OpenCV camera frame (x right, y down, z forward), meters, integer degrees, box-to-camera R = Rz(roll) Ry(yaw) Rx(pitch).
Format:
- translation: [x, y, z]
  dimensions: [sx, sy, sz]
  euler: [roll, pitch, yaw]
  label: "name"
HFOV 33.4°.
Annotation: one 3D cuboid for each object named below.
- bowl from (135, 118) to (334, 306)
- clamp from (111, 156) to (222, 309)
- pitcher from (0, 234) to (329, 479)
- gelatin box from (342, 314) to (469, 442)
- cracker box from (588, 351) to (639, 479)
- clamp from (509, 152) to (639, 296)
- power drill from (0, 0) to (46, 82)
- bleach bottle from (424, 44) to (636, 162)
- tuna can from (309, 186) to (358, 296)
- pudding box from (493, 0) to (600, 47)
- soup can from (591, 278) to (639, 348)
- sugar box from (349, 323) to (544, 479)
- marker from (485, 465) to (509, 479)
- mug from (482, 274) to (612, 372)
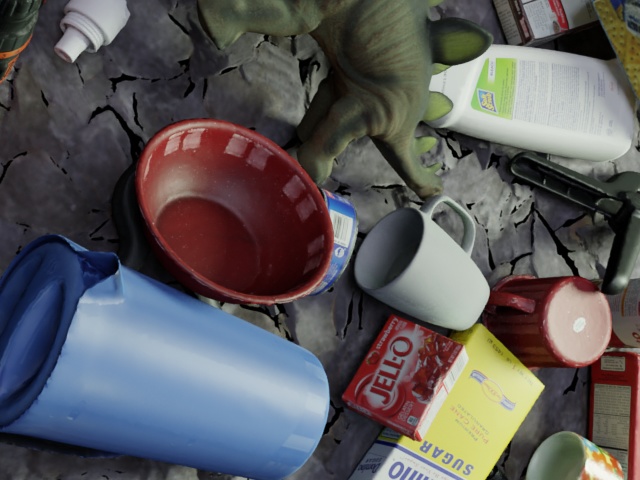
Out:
- translation: [-0.071, -0.011, 0.789]
  dimensions: [0.162, 0.055, 0.162]
  euler: [20, 48, -24]
  label: "bowl"
- translation: [-0.116, 0.003, 0.836]
  dimensions: [0.120, 0.039, 0.171]
  euler: [15, 85, -31]
  label: "clamp"
- translation: [-0.119, 0.102, 0.765]
  dimensions: [0.242, 0.149, 0.145]
  euler: [25, 77, -37]
  label: "pitcher"
- translation: [0.072, 0.116, 0.897]
  dimensions: [0.089, 0.073, 0.030]
  euler: [-56, 150, -21]
  label: "gelatin box"
- translation: [0.340, 0.218, 1.021]
  dimensions: [0.164, 0.072, 0.214]
  euler: [7, 83, -25]
  label: "cracker box"
- translation: [0.292, -0.017, 1.009]
  dimensions: [0.209, 0.036, 0.165]
  euler: [0, 50, -33]
  label: "clamp"
- translation: [-0.196, -0.197, 0.745]
  dimensions: [0.057, 0.185, 0.187]
  euler: [36, 61, -17]
  label: "power drill"
- translation: [0.170, -0.140, 0.979]
  dimensions: [0.250, 0.068, 0.102]
  euler: [9, 78, -23]
  label: "bleach bottle"
- translation: [-0.006, 0.001, 0.863]
  dimensions: [0.033, 0.086, 0.086]
  euler: [22, 76, -25]
  label: "tuna can"
- translation: [0.219, -0.239, 1.026]
  dimensions: [0.113, 0.039, 0.090]
  euler: [-21, 92, -29]
  label: "pudding box"
- translation: [0.294, 0.067, 0.996]
  dimensions: [0.068, 0.102, 0.068]
  euler: [3, 84, -27]
  label: "soup can"
- translation: [0.112, 0.168, 0.928]
  dimensions: [0.093, 0.048, 0.176]
  euler: [43, 67, -16]
  label: "sugar box"
- translation: [0.189, 0.248, 0.972]
  dimensions: [0.121, 0.020, 0.020]
  euler: [47, 67, -15]
  label: "marker"
- translation: [0.197, 0.070, 0.959]
  dimensions: [0.117, 0.082, 0.093]
  euler: [25, 74, -22]
  label: "mug"
